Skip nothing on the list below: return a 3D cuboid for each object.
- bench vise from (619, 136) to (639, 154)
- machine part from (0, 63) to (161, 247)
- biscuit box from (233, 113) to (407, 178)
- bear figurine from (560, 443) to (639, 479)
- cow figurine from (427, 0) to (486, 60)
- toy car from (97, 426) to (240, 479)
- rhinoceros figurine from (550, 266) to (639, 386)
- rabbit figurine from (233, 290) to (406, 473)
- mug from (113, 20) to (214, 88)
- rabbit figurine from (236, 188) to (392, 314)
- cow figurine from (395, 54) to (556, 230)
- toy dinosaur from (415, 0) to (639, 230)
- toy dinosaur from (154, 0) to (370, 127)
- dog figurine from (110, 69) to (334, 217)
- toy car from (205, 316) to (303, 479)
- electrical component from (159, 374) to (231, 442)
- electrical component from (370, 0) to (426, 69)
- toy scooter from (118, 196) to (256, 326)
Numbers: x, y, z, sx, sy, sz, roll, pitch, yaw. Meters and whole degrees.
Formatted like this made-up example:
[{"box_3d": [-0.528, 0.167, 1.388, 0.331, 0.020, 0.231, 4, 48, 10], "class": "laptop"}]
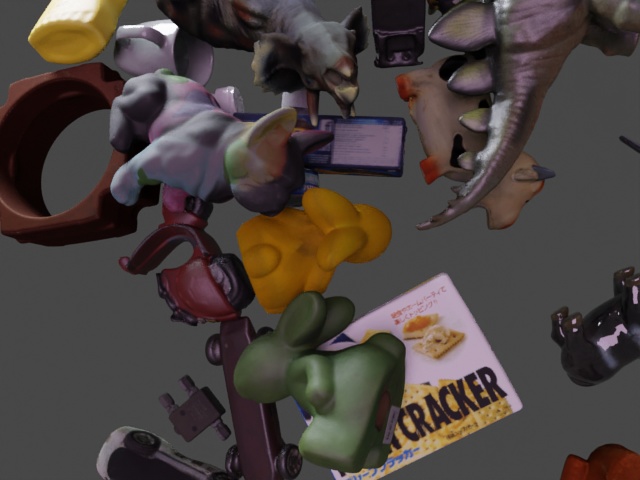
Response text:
[{"box_3d": [0.427, -0.078, 0.504, 0.241, 0.129, 0.223, 9, 109, -7], "class": "bench vise"}, {"box_3d": [-0.300, -0.099, 0.655, 0.201, 0.087, 0.201, -8, 74, 13], "class": "machine part"}, {"box_3d": [-0.003, -0.110, 0.626, 0.203, 0.063, 0.059, 4, 89, 11], "class": "biscuit box"}, {"box_3d": [0.264, 0.298, 0.530, 0.120, 0.132, 0.196, 44, 90, 10], "class": "bear figurine"}, {"box_3d": [0.171, -0.251, 0.597, 0.167, 0.068, 0.098, 43, 100, 9], "class": "cow figurine"}, {"box_3d": [-0.176, 0.295, 0.650, 0.202, 0.056, 0.073, 23, 86, 9], "class": "toy car"}, {"box_3d": [0.336, 0.085, 0.549, 0.190, 0.073, 0.112, -28, 82, 9], "class": "rhinoceros figurine"}, {"box_3d": [-0.011, 0.130, 0.529, 0.170, 0.121, 0.159, 11, 85, 27], "class": "rabbit figurine"}, {"box_3d": [-0.202, -0.226, 0.651, 0.107, 0.109, 0.080, 8, 94, 24], "class": "mug"}, {"box_3d": [-0.001, -0.002, 0.591, 0.173, 0.162, 0.122, -13, 74, -8], "class": "rabbit figurine"}, {"box_3d": [0.168, -0.104, 0.581, 0.127, 0.085, 0.194, -18, 92, 19], "class": "cow figurine"}, {"box_3d": [0.205, -0.224, 0.503, 0.199, 0.105, 0.471, 11, 80, 17], "class": "toy dinosaur"}, {"box_3d": [-0.102, -0.258, 0.560, 0.405, 0.192, 0.131, 28, 53, 20], "class": "toy dinosaur"}, {"box_3d": [-0.101, -0.108, 0.553, 0.219, 0.108, 0.191, -13, 74, 25], "class": "dog figurine"}, {"box_3d": [-0.078, 0.190, 0.635, 0.089, 0.053, 0.202, -14, 84, 30], "class": "toy car"}, {"box_3d": [-0.154, 0.216, 0.664, 0.063, 0.021, 0.094, -42, 83, 7], "class": "electrical component"}, {"box_3d": [0.085, -0.265, 0.579, 0.058, 0.134, 0.114, 1, 131, 8], "class": "electrical component"}, {"box_3d": [-0.167, 0.031, 0.641, 0.135, 0.075, 0.184, -31, 71, 2], "class": "toy scooter"}]
